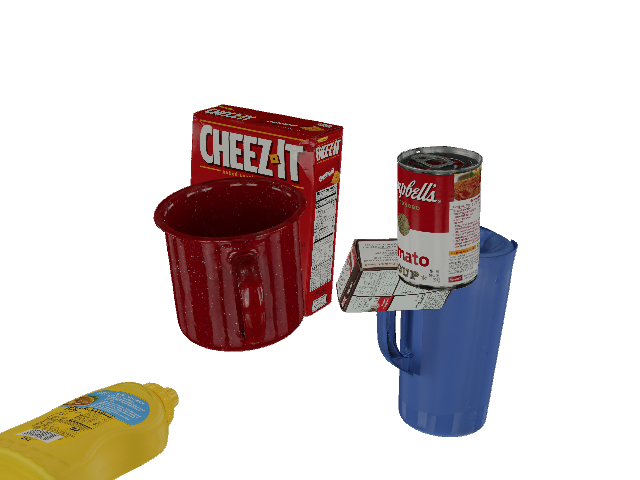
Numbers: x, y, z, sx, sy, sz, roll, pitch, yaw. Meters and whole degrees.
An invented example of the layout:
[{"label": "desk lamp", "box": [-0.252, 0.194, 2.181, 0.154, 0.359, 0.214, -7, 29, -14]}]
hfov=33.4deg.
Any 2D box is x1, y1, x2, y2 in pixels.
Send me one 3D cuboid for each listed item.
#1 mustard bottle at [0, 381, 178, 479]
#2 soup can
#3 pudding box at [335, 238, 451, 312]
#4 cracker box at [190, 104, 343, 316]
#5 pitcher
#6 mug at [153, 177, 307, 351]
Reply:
[{"label": "mustard bottle", "box": [-0.179, 0.157, 0.854, 0.096, 0.058, 0.191, 5, 16, 30]}, {"label": "soup can", "box": [0.096, -0.019, 0.865, 0.068, 0.102, 0.068, -1, 21, 0]}, {"label": "pudding box", "box": [0.080, 0.034, 1.065, 0.113, 0.039, 0.090, -3, -32, -15]}, {"label": "cracker box", "box": [-0.067, -0.034, 1.217, 0.164, 0.214, 0.072, 13, 22, 26]}, {"label": "pitcher", "box": [0.146, 0.107, 1.266, 0.149, 0.243, 0.145, 7, 18, 10]}, {"label": "mug", "box": [-0.049, 0.020, 0.652, 0.093, 0.081, 0.117, -10, 27, -12]}]
